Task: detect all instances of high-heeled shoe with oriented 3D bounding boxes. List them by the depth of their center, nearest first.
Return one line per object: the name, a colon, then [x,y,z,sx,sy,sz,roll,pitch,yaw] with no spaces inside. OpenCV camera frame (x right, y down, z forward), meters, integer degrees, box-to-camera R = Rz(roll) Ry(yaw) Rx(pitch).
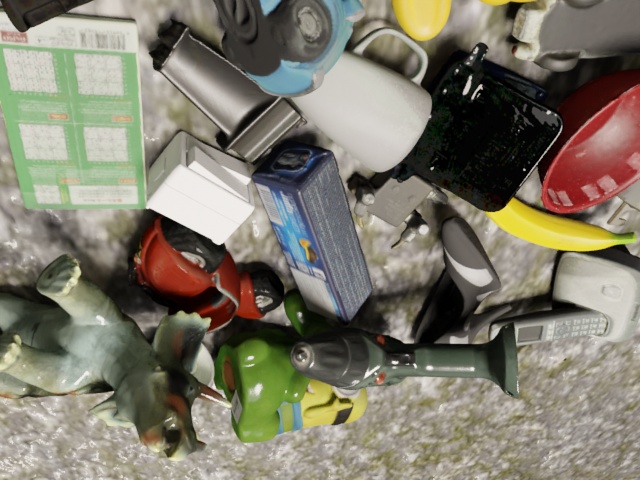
high-heeled shoe: [0.141,0.068,0.641,0.145,0.086,0.248,-28,134,14]

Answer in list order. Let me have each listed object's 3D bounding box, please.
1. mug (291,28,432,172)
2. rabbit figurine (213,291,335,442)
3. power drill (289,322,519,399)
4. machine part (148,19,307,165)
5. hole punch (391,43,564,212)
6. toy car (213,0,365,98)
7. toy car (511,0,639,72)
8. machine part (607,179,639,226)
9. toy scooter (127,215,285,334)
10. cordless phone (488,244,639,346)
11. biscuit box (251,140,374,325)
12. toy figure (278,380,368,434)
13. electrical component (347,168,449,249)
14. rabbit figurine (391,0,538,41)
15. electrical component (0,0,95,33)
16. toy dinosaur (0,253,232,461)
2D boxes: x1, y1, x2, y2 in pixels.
mug: [0.035,-0.126,0.450,0.107,0.081,0.109,25,112,-23]
rabbit figurine: [-0.035,0.141,0.666,0.170,0.121,0.159,-8,127,-31]
power drill: [0.101,0.128,0.565,0.207,0.086,0.232,-10,163,18]
machine part: [-0.080,-0.121,0.453,0.084,0.039,0.138,-32,132,21]
hole punch: [0.144,-0.105,0.499,0.116,0.092,0.142,29,126,-2]
toy car: [-0.023,-0.187,0.370,0.103,0.109,0.161,-33,115,-24]
toy car: [0.261,-0.191,0.459,0.202,0.056,0.073,-5,138,-7]
machine part: [0.377,-0.107,0.545,0.079,0.079,0.243,11,128,-22]
toy scooter: [-0.136,0.050,0.568,0.135,0.075,0.183,-31,135,16]
cordless phone: [0.307,0.077,0.690,0.184,0.089,0.146,-12,133,3]
biscuit box: [-0.001,-0.002,0.546,0.063,0.059,0.202,-50,141,-30]
toy figure: [-0.024,0.221,0.740,0.180,0.082,0.089,-12,144,-10]
electrical component: [0.079,-0.038,0.557,0.102,0.045,0.078,32,119,-34]
rabbit figurine: [0.097,-0.220,0.349,0.173,0.122,0.162,-9,166,-38]
electrical component: [-0.151,-0.186,0.351,0.119,0.075,0.047,-27,123,-5]
toy dinosaur: [-0.262,0.113,0.538,0.405,0.131,0.192,-2,147,33]
